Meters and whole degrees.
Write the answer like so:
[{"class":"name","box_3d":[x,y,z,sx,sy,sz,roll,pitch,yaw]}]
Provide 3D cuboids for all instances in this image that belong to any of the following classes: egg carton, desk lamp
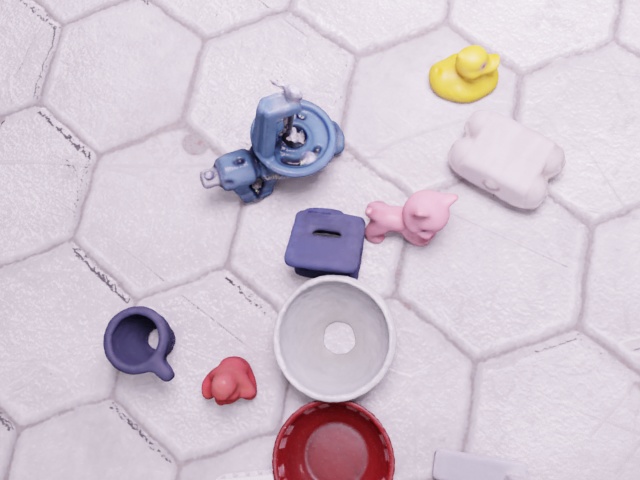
[{"class":"egg carton","box_3d":[0.263,-0.114,0.813,0.150,0.069,0.107,30,84,11]},{"class":"desk lamp","box_3d":[0.235,0.326,0.656,0.203,0.213,0.118,6,80,8]}]

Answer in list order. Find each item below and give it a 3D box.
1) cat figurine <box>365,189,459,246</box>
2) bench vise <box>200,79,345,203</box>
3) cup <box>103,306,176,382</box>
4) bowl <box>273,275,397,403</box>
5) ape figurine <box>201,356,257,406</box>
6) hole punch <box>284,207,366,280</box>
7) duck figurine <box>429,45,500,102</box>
[{"class":"cat figurine","box_3d":[0.123,-0.035,0.789,0.127,0.118,0.067,2,79,7]},{"class":"bench vise","box_3d":[-0.065,-0.122,0.776,0.207,0.220,0.121,-42,77,-2]},{"class":"cup","box_3d":[-0.233,0.151,0.806,0.092,0.095,0.117,-45,77,-3]},{"class":"bowl","box_3d":[0.022,0.136,0.790,0.167,0.075,0.167,-1,79,7]},{"class":"ape figurine","box_3d":[-0.126,0.198,0.786,0.077,0.092,0.076,19,82,10]},{"class":"hole punch","box_3d":[0.007,0.003,0.809,0.108,0.091,0.101,6,80,8]},{"class":"duck figurine","box_3d":[0.213,-0.252,0.838,0.104,0.086,0.077,0,79,7]}]
